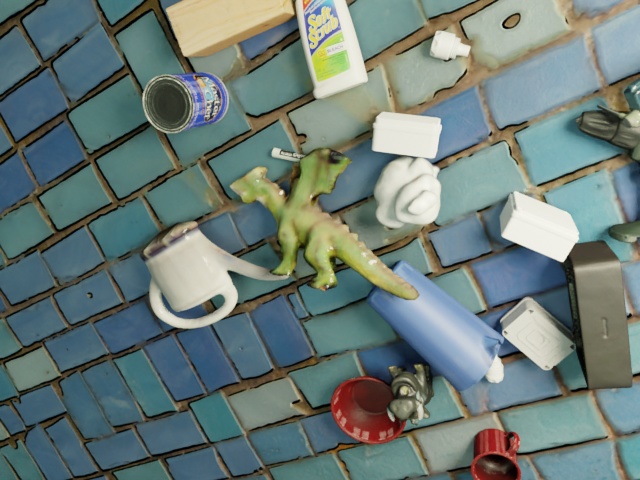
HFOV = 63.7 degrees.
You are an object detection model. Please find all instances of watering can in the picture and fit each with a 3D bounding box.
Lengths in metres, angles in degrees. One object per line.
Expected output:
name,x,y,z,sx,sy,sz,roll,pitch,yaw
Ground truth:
watering can,-0.239,0.059,1.077,0.344,0.105,0.223,-27,97,23

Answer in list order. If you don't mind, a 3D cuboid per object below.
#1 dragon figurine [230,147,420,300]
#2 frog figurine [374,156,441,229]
dragon figurine,0.003,-0.048,0.946,0.411,0.123,0.240,12,107,29
frog figurine,0.147,-0.076,0.891,0.123,0.161,0.135,42,114,1
